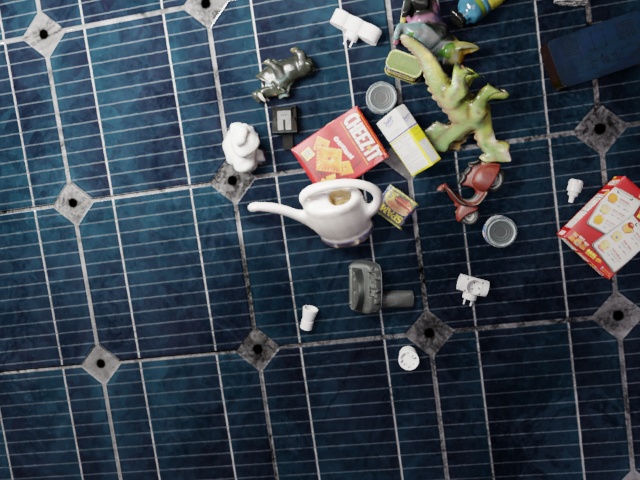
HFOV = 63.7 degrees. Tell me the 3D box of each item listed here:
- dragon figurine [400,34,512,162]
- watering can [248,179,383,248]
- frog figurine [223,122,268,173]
[{"bbox_3d":[0.330,-0.328,1.319,0.410,0.125,0.238,28,119,-5],"label":"dragon figurine"},{"bbox_3d":[0.004,-0.069,1.362,0.346,0.219,0.106,-10,50,17],"label":"watering can"},{"bbox_3d":[-0.213,-0.249,1.386,0.122,0.160,0.137,-2,97,9],"label":"frog figurine"}]
